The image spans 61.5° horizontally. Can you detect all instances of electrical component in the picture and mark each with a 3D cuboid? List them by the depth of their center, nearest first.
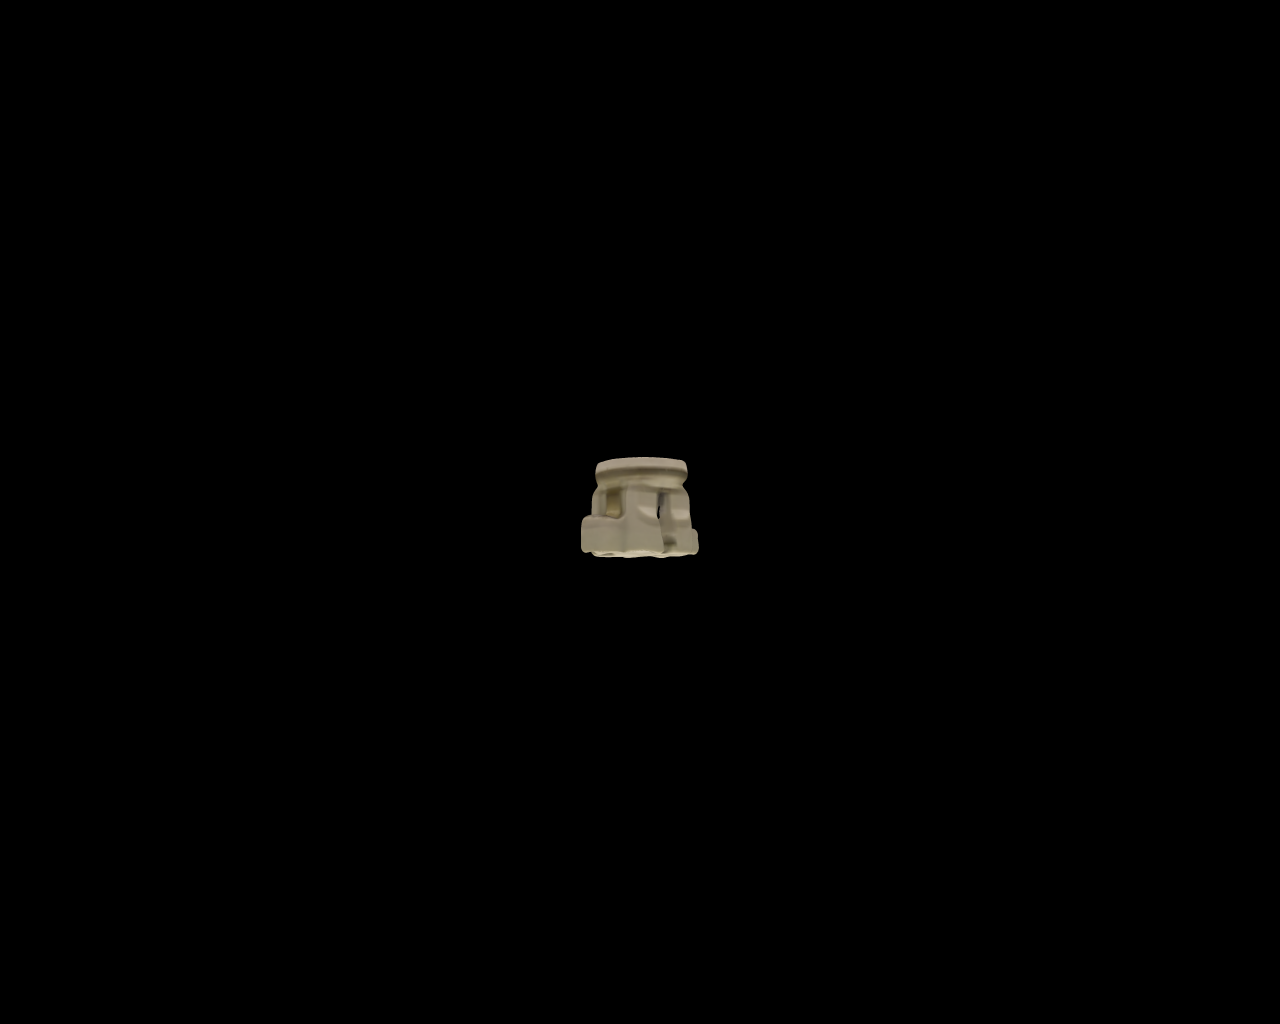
[{"bbox_3d":[0.001,-0.003,0.650,0.078,0.057,0.058,5,-8,-40],"label":"electrical component"}]
